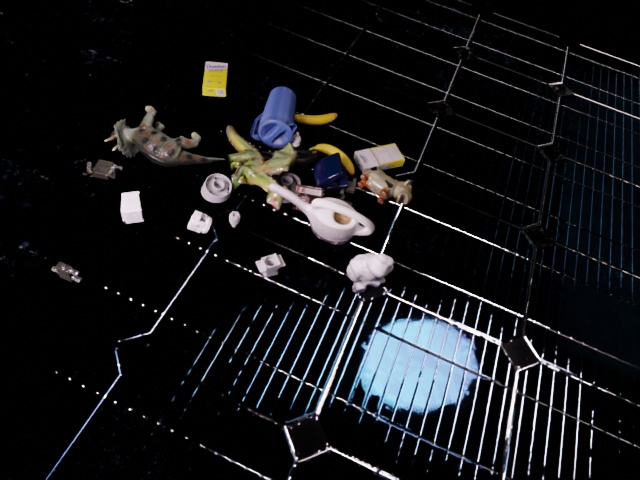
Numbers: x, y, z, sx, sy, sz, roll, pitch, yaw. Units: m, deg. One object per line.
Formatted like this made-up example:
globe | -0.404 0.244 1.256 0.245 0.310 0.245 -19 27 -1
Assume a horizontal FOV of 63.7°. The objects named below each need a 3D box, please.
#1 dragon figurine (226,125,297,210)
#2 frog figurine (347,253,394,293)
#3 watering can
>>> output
dragon figurine | -0.197 -0.274 1.770 0.243 0.119 0.419 -10 57 -3
frog figurine | 0.157 0.077 1.583 0.137 0.155 0.126 1 52 -10
watering can | 0.005 -0.083 1.639 0.348 0.221 0.105 21 71 4
